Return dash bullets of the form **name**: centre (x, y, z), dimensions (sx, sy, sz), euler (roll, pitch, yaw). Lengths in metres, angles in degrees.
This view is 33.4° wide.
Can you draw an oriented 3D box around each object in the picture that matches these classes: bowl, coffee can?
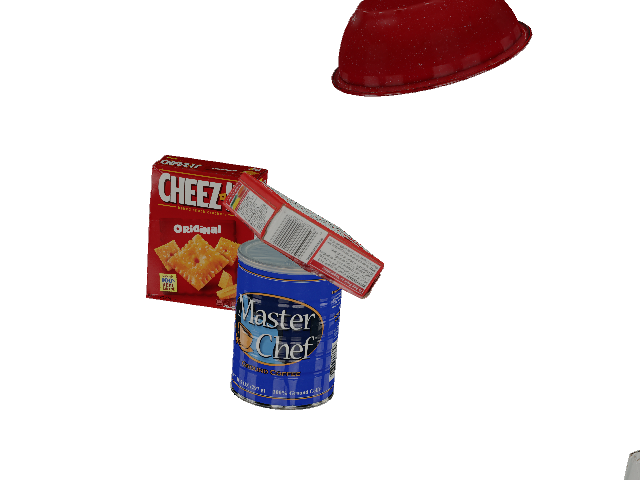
- **bowl**: centre (0.080, -0.169, 0.836), dimensions (0.162, 0.055, 0.162), euler (-14, 24, 6)
- **coffee can**: centre (-0.032, 0.077, 1.023), dimensions (0.103, 0.140, 0.103), euler (4, 16, -1)

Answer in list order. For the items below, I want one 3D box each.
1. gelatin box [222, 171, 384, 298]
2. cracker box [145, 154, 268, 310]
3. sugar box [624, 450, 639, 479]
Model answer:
- **gelatin box**: centre (-0.011, -0.003, 0.685), dimensions (0.089, 0.030, 0.073), euler (31, 5, -31)
- **cracker box**: centre (-0.172, -0.008, 1.603), dimensions (0.164, 0.214, 0.072), euler (9, 19, 9)
- **sugar box**: centre (0.202, 0.184, 0.499), dimensions (0.048, 0.093, 0.176), euler (-9, 30, -21)
